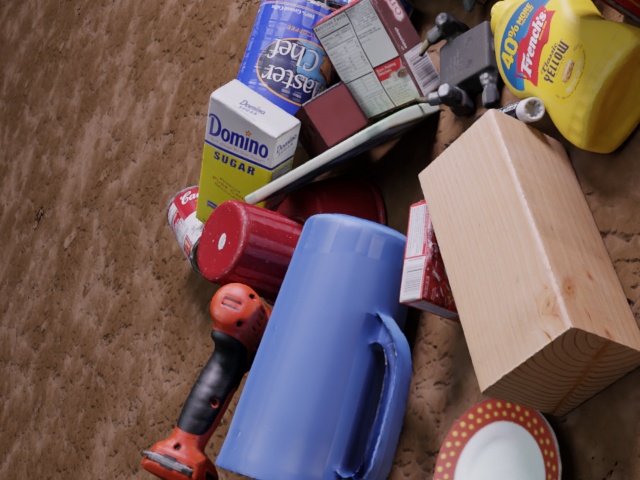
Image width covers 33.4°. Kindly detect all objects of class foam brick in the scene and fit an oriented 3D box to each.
[{"bbox_3d":[0.008,-0.118,1.072,0.051,0.053,0.078,-33,0,-14],"label":"foam brick"}]

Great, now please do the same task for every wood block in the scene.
[{"bbox_3d":[0.155,0.014,0.803,0.091,0.090,0.206,-43,42,34],"label":"wood block"}]

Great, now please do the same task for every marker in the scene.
[{"bbox_3d":[0.155,-0.102,0.889,0.121,0.020,0.020,-179,108,-79],"label":"marker"}]

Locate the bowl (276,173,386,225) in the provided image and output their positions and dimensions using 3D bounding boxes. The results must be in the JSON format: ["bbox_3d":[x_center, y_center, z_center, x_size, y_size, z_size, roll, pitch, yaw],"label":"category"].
[{"bbox_3d":[-0.007,0.001,1.068,0.162,0.055,0.162,-29,51,44],"label":"bowl"}]

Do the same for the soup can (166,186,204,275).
[{"bbox_3d":[-0.132,-0.009,1.236,0.068,0.068,0.102,-58,36,17],"label":"soup can"}]

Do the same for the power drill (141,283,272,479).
[{"bbox_3d":[-0.090,0.146,1.000,0.057,0.184,0.187,17,73,17],"label":"power drill"}]

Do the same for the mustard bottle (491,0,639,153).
[{"bbox_3d":[0.192,-0.153,0.865,0.192,0.058,0.096,56,133,52],"label":"mustard bottle"}]

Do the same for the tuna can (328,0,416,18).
[{"bbox_3d":[0.052,-0.240,1.083,0.086,0.086,0.034,33,102,56],"label":"tuna can"}]

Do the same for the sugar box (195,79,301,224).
[{"bbox_3d":[-0.079,-0.070,1.117,0.093,0.048,0.176,35,140,22],"label":"sugar box"}]

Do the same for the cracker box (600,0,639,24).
[{"bbox_3d":[0.245,-0.279,0.764,0.214,0.164,0.072,-59,33,15],"label":"cracker box"}]

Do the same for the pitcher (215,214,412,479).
[{"bbox_3d":[0.013,0.105,0.927,0.145,0.149,0.243,64,-138,-76],"label":"pitcher"}]

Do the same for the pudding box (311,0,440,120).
[{"bbox_3d":[0.054,-0.179,1.032,0.039,0.113,0.090,-37,13,-37],"label":"pudding box"}]

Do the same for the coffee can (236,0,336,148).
[{"bbox_3d":[-0.035,-0.183,1.160,0.103,0.102,0.140,9,81,56],"label":"coffee can"}]

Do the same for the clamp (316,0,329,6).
[{"bbox_3d":[-0.007,-0.315,1.244,0.171,0.039,0.120,58,133,43],"label":"clamp"}]

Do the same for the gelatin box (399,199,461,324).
[{"bbox_3d":[0.106,0.018,0.884,0.030,0.073,0.089,-15,60,51],"label":"gelatin box"}]

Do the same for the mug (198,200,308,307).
[{"bbox_3d":[-0.070,0.014,1.023,0.117,0.081,0.093,-28,54,44],"label":"mug"}]
